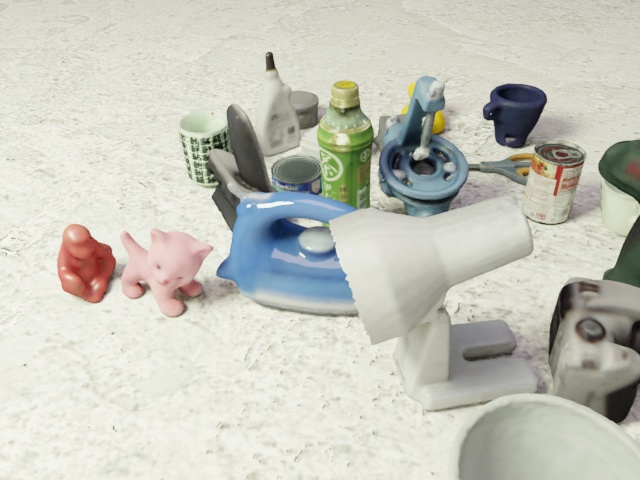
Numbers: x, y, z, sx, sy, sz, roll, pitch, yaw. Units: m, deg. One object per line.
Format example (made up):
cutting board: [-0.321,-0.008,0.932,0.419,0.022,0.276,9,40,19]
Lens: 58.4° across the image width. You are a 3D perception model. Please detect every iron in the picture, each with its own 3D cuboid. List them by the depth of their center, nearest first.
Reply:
iron: [0.006,0.002,0.684,0.258,0.141,0.119,7,39,11]

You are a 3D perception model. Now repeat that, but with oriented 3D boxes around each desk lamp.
desk lamp: [0.112,0.057,0.551,0.203,0.214,0.117,-7,38,-6]

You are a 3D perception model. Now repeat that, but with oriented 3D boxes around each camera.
camera: [0.308,0.103,0.573,0.136,0.101,0.143,9,40,14]

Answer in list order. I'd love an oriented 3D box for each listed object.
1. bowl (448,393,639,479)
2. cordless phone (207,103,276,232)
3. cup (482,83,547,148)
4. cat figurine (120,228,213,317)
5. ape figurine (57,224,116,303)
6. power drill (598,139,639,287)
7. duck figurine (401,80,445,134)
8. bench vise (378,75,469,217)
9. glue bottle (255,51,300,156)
bowl: [0.184,0.213,0.461,0.167,0.075,0.167,-1,38,1]
cordless phone: [-0.110,-0.118,0.807,0.094,0.185,0.147,-21,42,-22]
cup: [0.318,-0.201,0.965,0.118,0.095,0.091,-21,42,-22]
cat figurine: [-0.188,0.024,0.685,0.127,0.118,0.067,18,42,24]
ape figurine: [-0.296,0.022,0.715,0.076,0.092,0.078,28,47,33]
power drill: [0.383,-0.001,0.615,0.076,0.209,0.229,-13,39,-13]
duck figurine: [0.188,-0.246,1.036,0.077,0.086,0.104,-14,40,-15]
bench vise: [0.121,-0.134,0.788,0.122,0.220,0.206,-20,42,-21]
glue bottle: [-0.075,-0.229,0.957,0.078,0.173,0.037,-23,43,-24]
